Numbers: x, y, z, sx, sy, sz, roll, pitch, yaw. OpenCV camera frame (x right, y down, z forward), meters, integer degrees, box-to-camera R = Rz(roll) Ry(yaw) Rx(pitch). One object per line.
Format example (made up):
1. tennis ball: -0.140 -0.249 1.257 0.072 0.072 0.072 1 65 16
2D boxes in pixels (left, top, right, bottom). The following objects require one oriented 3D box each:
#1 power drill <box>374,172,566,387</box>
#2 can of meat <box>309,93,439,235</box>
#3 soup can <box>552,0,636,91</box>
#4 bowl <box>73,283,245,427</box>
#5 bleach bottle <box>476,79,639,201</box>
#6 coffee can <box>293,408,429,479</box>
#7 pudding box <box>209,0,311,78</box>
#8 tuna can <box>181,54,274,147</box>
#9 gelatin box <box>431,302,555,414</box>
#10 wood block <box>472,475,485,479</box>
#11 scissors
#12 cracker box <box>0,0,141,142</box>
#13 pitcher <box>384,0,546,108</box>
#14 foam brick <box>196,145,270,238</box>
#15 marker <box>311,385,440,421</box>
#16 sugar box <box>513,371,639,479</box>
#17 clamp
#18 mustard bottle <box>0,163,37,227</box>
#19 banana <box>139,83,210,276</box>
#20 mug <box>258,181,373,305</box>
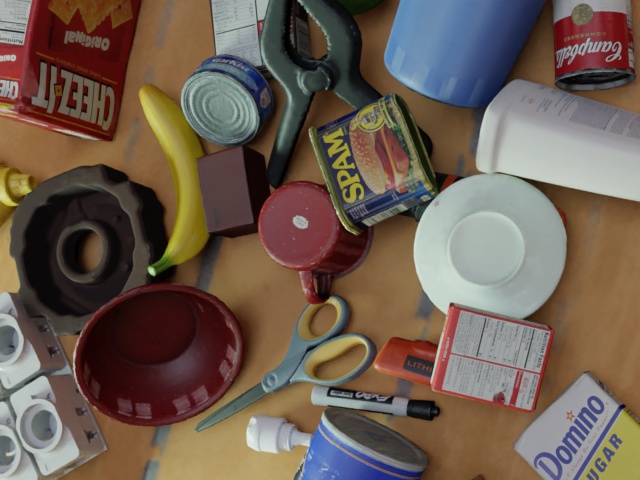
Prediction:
1. power drill: 0.109 0.035 0.954 0.185 0.057 0.188 16 92 21
2. can of meat: 0.049 -0.068 0.933 0.084 0.057 0.102 -24 71 16
3. soup can: 0.234 -0.186 0.918 0.069 0.068 0.102 -3 85 20
4. bowl: -0.156 0.099 1.023 0.162 0.162 0.055 -48 30 11
5. bleach bottle: 0.264 -0.066 0.881 0.251 0.102 0.068 18 124 20
6. coffee can: 0.021 0.235 0.949 0.103 0.102 0.140 27 96 20
7. pudding box: -0.060 -0.216 1.046 0.090 0.039 0.113 -8 81 22
8. tuna can: -0.090 -0.133 1.029 0.086 0.033 0.086 13 130 16
9. gelatin box: 0.143 0.098 0.889 0.089 0.030 0.073 13 96 3
10. wood block: 0.159 0.312 0.898 0.090 0.090 0.206 -41 73 12
11. scissors: -0.040 0.115 1.020 0.202 0.016 0.096 -19 64 23
12. cracker box: -0.251 -0.216 1.051 0.072 0.164 0.214 10 90 23
13. pitcher: 0.147 -0.242 0.901 0.145 0.149 0.243 -115 39 -52
14. foam brick: -0.082 -0.046 1.035 0.053 0.051 0.078 -12 82 20
15. marker: 0.051 0.151 0.988 0.121 0.020 0.020 5 88 21
16. sugar box: 0.256 0.204 0.893 0.176 0.048 0.093 44 101 16
17. clamp: 0.011 -0.148 0.972 0.165 0.036 0.210 -4 117 16
18. mustard bottle: -0.389 -0.046 1.146 0.192 0.058 0.096 -9 83 19
19. banana: -0.138 -0.061 1.051 0.037 0.069 0.198 -25 66 47
20. mug: -0.006 0.001 0.987 0.093 0.081 0.117 -2 85 20
